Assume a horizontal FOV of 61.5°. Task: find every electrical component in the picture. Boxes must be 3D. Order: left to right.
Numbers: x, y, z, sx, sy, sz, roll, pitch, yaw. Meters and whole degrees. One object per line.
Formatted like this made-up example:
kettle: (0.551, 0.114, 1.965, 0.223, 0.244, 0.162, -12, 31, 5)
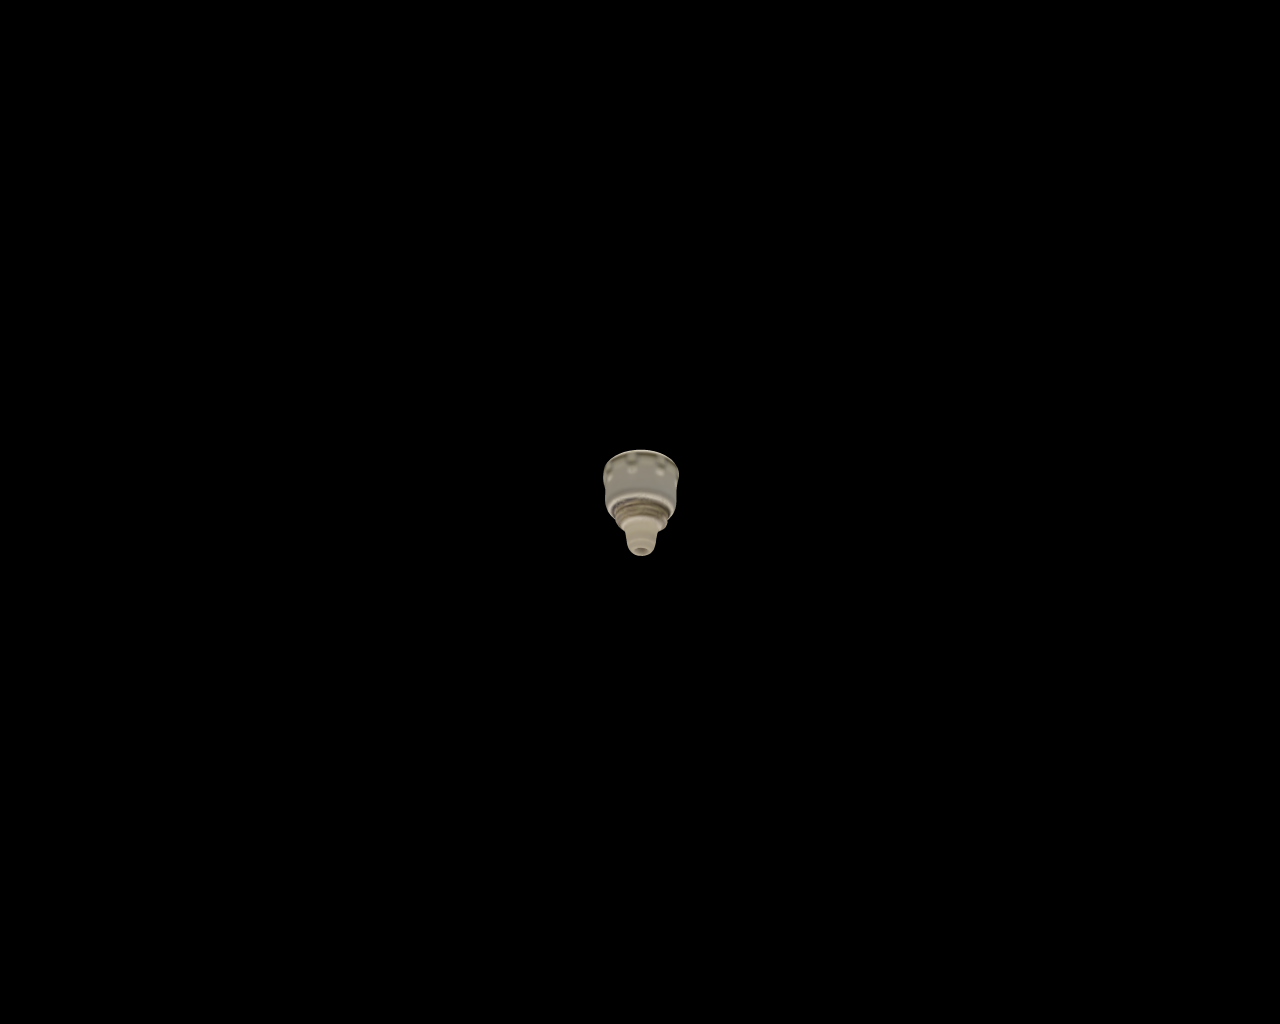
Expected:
electrical component: (0.001, -0.003, 0.650, 0.048, 0.062, 0.048, 0, -29, 0)
